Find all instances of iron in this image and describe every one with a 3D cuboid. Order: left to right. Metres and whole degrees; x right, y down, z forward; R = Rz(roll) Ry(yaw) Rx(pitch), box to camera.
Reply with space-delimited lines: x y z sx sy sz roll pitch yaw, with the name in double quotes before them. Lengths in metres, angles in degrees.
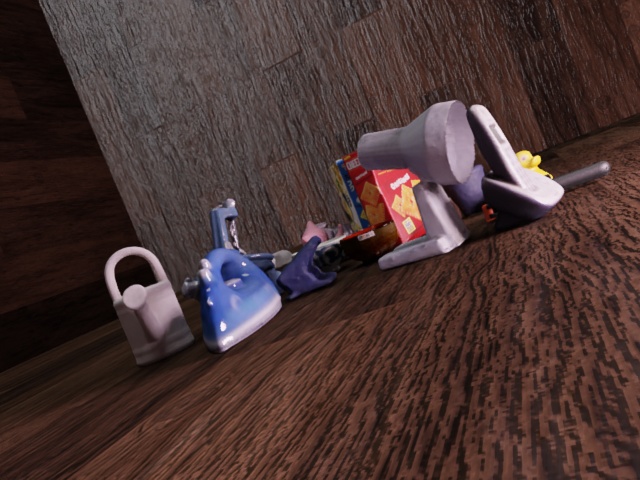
"iron" -0.146 0.076 0.892 0.118 0.141 0.258 -22 3 5

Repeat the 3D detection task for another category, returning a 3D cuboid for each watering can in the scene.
"watering can" -0.291 0.103 0.962 0.101 0.194 0.172 -24 3 -32

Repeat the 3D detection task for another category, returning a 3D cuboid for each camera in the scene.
"camera" 0.026 -0.004 1.582 0.137 0.101 0.143 -23 3 -14

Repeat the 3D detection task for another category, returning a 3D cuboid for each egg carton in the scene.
"egg carton" -0.140 0.080 1.592 0.150 0.069 0.107 -22 3 6

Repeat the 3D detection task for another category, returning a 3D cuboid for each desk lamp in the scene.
"desk lamp" 0.154 -0.085 0.880 0.202 0.213 0.118 -20 3 36

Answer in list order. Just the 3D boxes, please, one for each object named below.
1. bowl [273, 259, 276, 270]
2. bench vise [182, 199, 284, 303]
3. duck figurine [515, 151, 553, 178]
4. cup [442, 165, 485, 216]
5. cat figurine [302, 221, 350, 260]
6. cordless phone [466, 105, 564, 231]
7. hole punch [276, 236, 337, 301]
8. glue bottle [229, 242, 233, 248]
"bowl" -0.165 0.102 1.269 0.167 0.075 0.167 -22 2 1
"bench vise" -0.173 0.035 1.094 0.121 0.220 0.208 -21 3 29
"duck figurine" 0.438 -0.147 1.228 0.078 0.086 0.104 -23 3 -27
"cup" 0.318 -0.103 1.218 0.091 0.095 0.118 -21 3 29
"cat figurine" 0.012 0.005 1.320 0.128 0.118 0.067 -24 3 -30
"cordless phone" 0.282 -0.120 0.851 0.094 0.185 0.148 -20 3 33
"hole punch" -0.031 0.050 1.034 0.101 0.091 0.109 -22 3 7
"glue bottle" -0.214 0.061 1.440 0.037 0.173 0.078 -21 3 16
